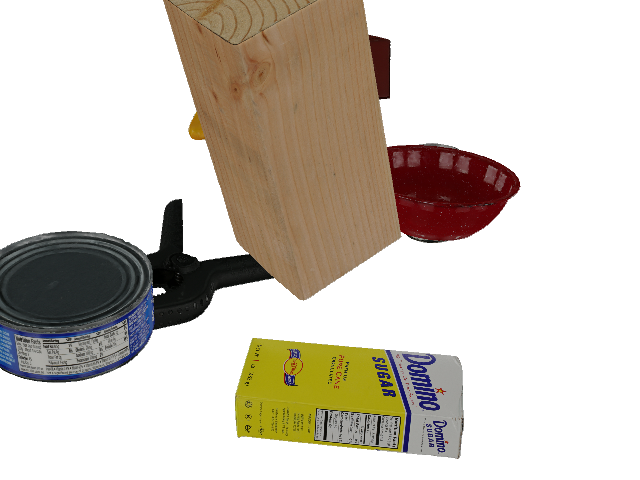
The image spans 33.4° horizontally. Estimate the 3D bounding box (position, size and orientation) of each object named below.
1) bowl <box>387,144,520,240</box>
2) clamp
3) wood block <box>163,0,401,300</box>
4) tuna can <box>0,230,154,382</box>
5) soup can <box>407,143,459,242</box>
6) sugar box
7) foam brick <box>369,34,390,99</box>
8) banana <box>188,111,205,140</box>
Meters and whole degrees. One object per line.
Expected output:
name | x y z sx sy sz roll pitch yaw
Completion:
bowl | 0.114 -0.043 1.060 0.162 0.055 0.162 4 24 -2
clamp | -0.136 0.026 1.009 0.165 0.036 0.209 25 37 29
wood block | -0.020 -0.075 0.687 0.090 0.206 0.090 -32 46 -19
tuna can | -0.125 0.031 0.525 0.086 0.034 0.086 1 32 -1
soup can | 0.134 -0.057 1.274 0.068 0.102 0.068 0 26 0
sugar box | 0.025 0.123 0.854 0.176 0.048 0.093 2 26 5
foam brick | 0.014 -0.146 0.906 0.078 0.051 0.053 -8 20 -25
banana | -0.053 -0.139 1.100 0.197 0.037 0.070 -8 48 -30
